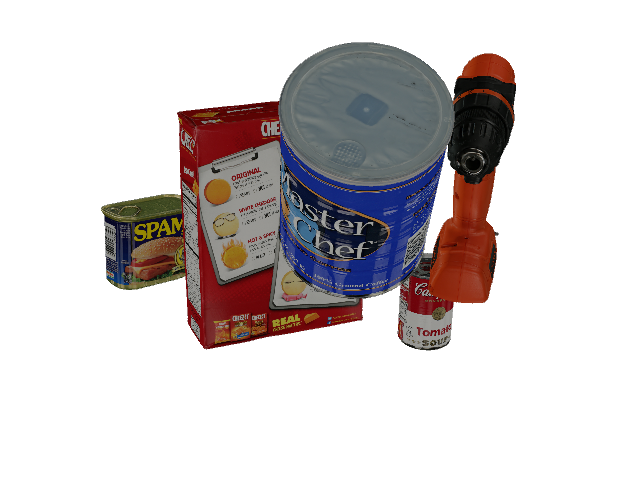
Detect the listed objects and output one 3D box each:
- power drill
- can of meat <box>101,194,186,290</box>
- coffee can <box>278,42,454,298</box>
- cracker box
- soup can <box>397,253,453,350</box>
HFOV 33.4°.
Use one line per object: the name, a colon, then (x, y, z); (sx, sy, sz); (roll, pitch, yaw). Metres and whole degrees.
power drill: (0.128, -0.044, 0.891); (0.057, 0.188, 0.184); (10, 32, 10)
can of meat: (-0.188, 0.001, 1.173); (0.101, 0.084, 0.058); (-13, 24, -39)
coffee can: (0.024, -0.041, 0.678); (0.103, 0.103, 0.140); (0, -31, -2)
cracker box: (-0.044, -0.019, 0.993); (0.164, 0.214, 0.072); (-9, 23, -22)
soup can: (0.131, 0.076, 1.319); (0.068, 0.102, 0.068); (1, 24, -1)
